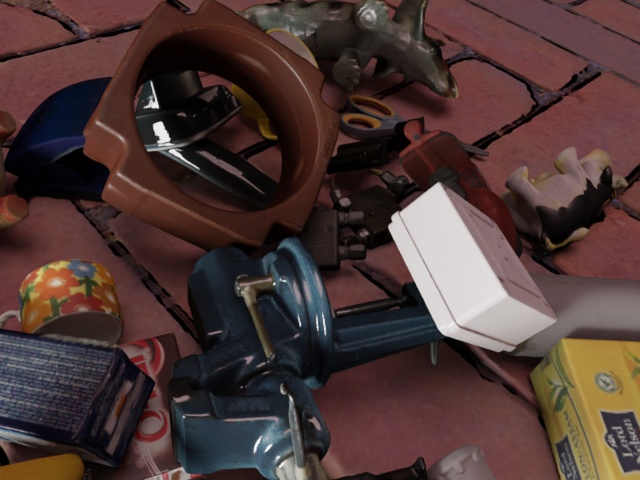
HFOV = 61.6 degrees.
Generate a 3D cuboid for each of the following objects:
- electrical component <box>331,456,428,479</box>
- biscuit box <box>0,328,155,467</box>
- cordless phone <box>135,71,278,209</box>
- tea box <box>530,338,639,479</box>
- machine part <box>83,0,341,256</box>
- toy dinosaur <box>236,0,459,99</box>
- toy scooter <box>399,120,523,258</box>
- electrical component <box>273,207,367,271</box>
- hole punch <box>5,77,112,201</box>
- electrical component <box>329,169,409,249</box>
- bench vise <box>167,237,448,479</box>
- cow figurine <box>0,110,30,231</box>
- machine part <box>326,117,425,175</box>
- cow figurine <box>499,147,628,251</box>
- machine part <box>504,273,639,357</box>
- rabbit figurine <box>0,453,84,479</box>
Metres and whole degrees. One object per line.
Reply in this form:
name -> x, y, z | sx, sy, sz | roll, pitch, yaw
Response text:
electrical component -> 0.027, 0.198, 0.355 | 0.119, 0.047, 0.075 | -11, 50, -18
biscuit box -> -0.219, 0.096, 0.361 | 0.203, 0.059, 0.063 | 6, 55, 16
cordless phone -> -0.109, -0.111, 0.605 | 0.184, 0.088, 0.147 | 33, 28, -5
tea box -> 0.239, 0.164, 0.407 | 0.098, 0.068, 0.170 | 3, 50, -8
machine part -> -0.094, -0.098, 0.499 | 0.201, 0.087, 0.201 | 27, 64, -22
toy dinosaur -> -0.004, -0.281, 0.750 | 0.405, 0.131, 0.192 | 9, 28, 13
toy scooter -> 0.135, -0.051, 0.550 | 0.075, 0.135, 0.184 | -31, 42, 19
electrical component -> -0.001, -0.002, 0.529 | 0.094, 0.021, 0.063 | -4, 72, 12
hole punch -> -0.262, -0.109, 0.563 | 0.116, 0.092, 0.142 | 2, 51, -3
electrical component -> 0.054, -0.035, 0.576 | 0.102, 0.045, 0.078 | -16, 51, -23
bench vise -> 0.005, 0.074, 0.401 | 0.241, 0.128, 0.224 | -9, 27, -21
cow figurine -> -0.355, -0.078, 0.509 | 0.127, 0.085, 0.195 | -31, 67, 18
machine part -> 0.069, -0.108, 0.629 | 0.139, 0.084, 0.039 | -27, 100, -36
cow figurine -> 0.292, -0.050, 0.615 | 0.167, 0.068, 0.098 | -21, 60, -22
machine part -> 0.252, 0.072, 0.490 | 0.243, 0.079, 0.079 | 4, 47, -7
rabbit figurine -> -0.203, 0.166, 0.261 | 0.162, 0.173, 0.122 | -7, 45, -10
